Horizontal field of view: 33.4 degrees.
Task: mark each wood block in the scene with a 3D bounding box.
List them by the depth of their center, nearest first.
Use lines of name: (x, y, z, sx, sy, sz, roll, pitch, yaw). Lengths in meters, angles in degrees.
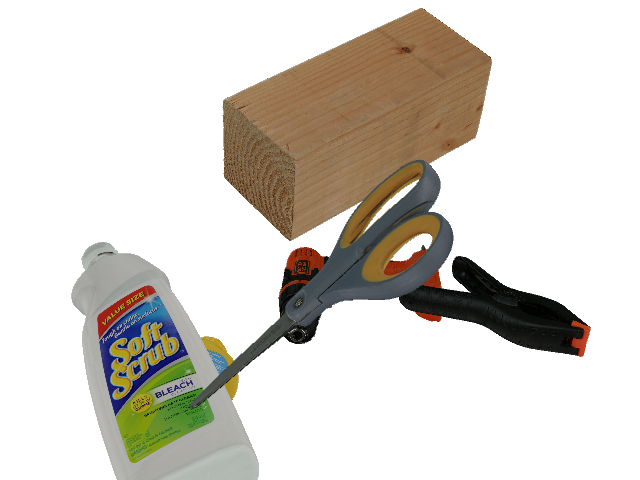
wood block: (0.030, -0.098, 0.866, 0.205, 0.090, 0.091, -29, 56, -27)

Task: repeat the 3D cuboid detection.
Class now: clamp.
clamp: (0.170, 0.059, 0.996, 0.172, 0.039, 0.120, 20, 31, 20)

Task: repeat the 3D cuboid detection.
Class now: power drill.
power drill: (0.045, 0.061, 1.242, 0.187, 0.057, 0.184, -1, 28, 2)

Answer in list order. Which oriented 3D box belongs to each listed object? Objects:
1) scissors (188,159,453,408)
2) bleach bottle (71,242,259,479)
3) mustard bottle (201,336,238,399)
scissors: (0.003, 0.040, 0.597, 0.016, 0.202, 0.096, 39, 3, -30)
bleach bottle: (-0.138, 0.094, 0.809, 0.102, 0.068, 0.251, -25, 49, -11)
mustard bottle: (-0.137, 0.148, 1.100, 0.096, 0.058, 0.191, 8, 22, 10)
